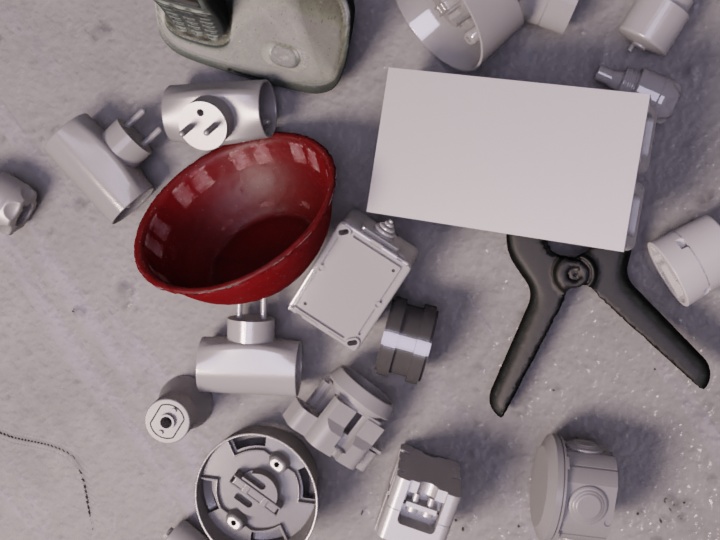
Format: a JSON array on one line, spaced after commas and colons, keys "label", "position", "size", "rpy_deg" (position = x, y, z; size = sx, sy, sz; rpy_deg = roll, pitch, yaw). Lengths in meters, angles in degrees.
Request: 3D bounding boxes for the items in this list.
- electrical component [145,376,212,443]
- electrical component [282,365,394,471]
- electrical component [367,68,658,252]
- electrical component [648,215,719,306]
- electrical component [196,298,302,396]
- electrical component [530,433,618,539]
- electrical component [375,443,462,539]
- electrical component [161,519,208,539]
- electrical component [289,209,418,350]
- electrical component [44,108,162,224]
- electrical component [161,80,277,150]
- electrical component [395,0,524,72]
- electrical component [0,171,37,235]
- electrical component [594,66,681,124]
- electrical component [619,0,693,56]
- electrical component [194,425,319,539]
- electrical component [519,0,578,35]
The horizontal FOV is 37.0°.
[{"label": "electrical component", "position": [-0.143, 0.110, 0.835], "size": [0.044, 0.065, 0.044], "rpy_deg": [0, 96, 4]}, {"label": "electrical component", "position": [-0.011, 0.111, 0.828], "size": [0.078, 0.058, 0.057], "rpy_deg": [36, 94, -25]}, {"label": "electrical component", "position": [0.109, -0.079, 0.773], "size": [0.186, 0.060, 0.105], "rpy_deg": [10, 94, 21]}, {"label": "electrical component", "position": [0.249, -0.008, 0.799], "size": [0.047, 0.055, 0.055], "rpy_deg": [-30, 94, 3]}, {"label": "electrical component", "position": [-0.085, 0.057, 0.835], "size": [0.077, 0.044, 0.079], "rpy_deg": [2, 97, 4]}, {"label": "electrical component", "position": [0.160, 0.166, 0.813], "size": [0.051, 0.080, 0.080], "rpy_deg": [7, 97, -2]}, {"label": "electrical component", "position": [0.044, 0.176, 0.817], "size": [0.050, 0.089, 0.055], "rpy_deg": [19, 98, 2]}, {"label": "electrical component", "position": [-0.130, 0.231, 0.861], "size": [0.065, 0.044, 0.044], "rpy_deg": [39, 98, 4]}, {"label": "electrical component", "position": [0.000, 0.000, 0.808], "size": [0.062, 0.061, 0.096], "rpy_deg": [33, 108, 0]}, {"label": "electrical component", "position": [-0.187, -0.089, 0.825], "size": [0.079, 0.044, 0.077], "rpy_deg": [-42, 92, 8]}, {"label": "electrical component", "position": [-0.109, -0.112, 0.794], "size": [0.077, 0.079, 0.043], "rpy_deg": [-1, 114, 14]}, {"label": "electrical component", "position": [0.069, -0.195, 0.770], "size": [0.064, 0.099, 0.099], "rpy_deg": [-37, 93, 1]}, {"label": "electrical component", "position": [-0.287, -0.059, 0.837], "size": [0.062, 0.043, 0.043], "rpy_deg": [32, 98, 1]}, {"label": "electrical component", "position": [0.204, -0.134, 0.797], "size": [0.061, 0.035, 0.035], "rpy_deg": [25, 98, 3]}, {"label": "electrical component", "position": [0.223, -0.193, 0.785], "size": [0.040, 0.040, 0.078], "rpy_deg": [31, 98, 0]}, {"label": "electrical component", "position": [-0.078, 0.172, 0.838], "size": [0.099, 0.064, 0.099], "rpy_deg": [0, 97, 4]}, {"label": "electrical component", "position": [0.171, -0.236, 0.778], "size": [0.074, 0.052, 0.138], "rpy_deg": [21, 98, 1]}]
